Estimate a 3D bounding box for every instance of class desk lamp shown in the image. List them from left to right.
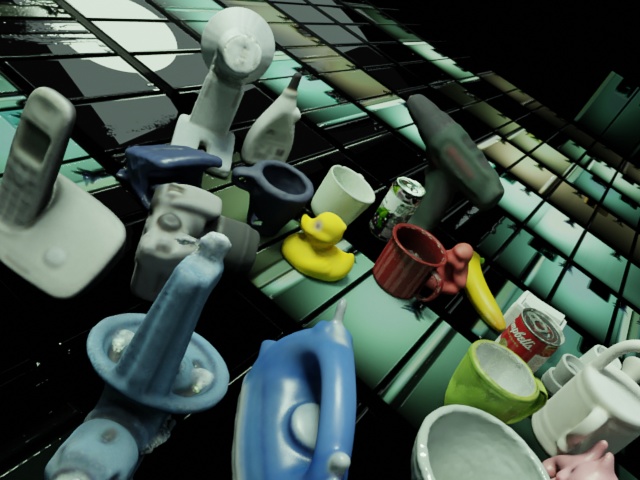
[{"bbox_3d":[-0.146,-0.245,0.904,0.118,0.213,0.203,18,35,-18],"label":"desk lamp"}]

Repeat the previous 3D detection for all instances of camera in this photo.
[{"bbox_3d":[-0.141,0.001,0.682,0.137,0.100,0.143,18,35,-19],"label":"camera"}]

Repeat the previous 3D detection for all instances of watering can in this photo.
[{"bbox_3d":[0.371,0.199,0.730,0.101,0.194,0.173,34,33,6],"label":"watering can"}]

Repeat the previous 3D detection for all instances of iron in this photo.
[{"bbox_3d":[-0.004,0.177,0.515,0.119,0.141,0.258,19,34,-16],"label":"iron"}]

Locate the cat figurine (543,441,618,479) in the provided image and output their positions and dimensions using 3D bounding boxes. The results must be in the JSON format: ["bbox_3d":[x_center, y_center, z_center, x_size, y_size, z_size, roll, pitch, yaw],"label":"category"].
[{"bbox_3d":[0.299,0.274,0.644,0.067,0.117,0.128,40,34,15],"label":"cat figurine"}]

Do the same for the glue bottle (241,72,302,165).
[{"bbox_3d":[-0.067,-0.196,0.938,0.078,0.173,0.037,11,37,-27],"label":"glue bottle"}]

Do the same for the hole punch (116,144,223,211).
[{"bbox_3d":[-0.204,-0.101,0.778,0.109,0.091,0.101,-11,50,-45],"label":"hole punch"}]

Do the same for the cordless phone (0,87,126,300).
[{"bbox_3d":[-0.259,-0.044,0.573,0.147,0.185,0.094,33,33,6],"label":"cordless phone"}]

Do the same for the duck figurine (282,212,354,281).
[{"bbox_3d":[0.007,0.003,0.809,0.104,0.086,0.077,27,33,-5],"label":"duck figurine"}]

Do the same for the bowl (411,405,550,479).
[{"bbox_3d":[0.156,0.260,0.590,0.168,0.074,0.167,21,34,-14],"label":"bowl"}]

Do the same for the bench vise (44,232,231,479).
[{"bbox_3d":[-0.123,0.110,0.440,0.122,0.219,0.207,18,35,-18],"label":"bench vise"}]

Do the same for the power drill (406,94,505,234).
[{"bbox_3d":[0.191,-0.105,0.985,0.229,0.208,0.076,44,35,20],"label":"power drill"}]

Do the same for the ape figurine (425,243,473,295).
[{"bbox_3d":[0.207,0.041,0.908,0.076,0.092,0.077,-6,47,-42],"label":"ape figurine"}]

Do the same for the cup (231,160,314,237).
[{"bbox_3d":[-0.079,-0.055,0.811,0.118,0.095,0.091,12,37,-26],"label":"cup"}]
